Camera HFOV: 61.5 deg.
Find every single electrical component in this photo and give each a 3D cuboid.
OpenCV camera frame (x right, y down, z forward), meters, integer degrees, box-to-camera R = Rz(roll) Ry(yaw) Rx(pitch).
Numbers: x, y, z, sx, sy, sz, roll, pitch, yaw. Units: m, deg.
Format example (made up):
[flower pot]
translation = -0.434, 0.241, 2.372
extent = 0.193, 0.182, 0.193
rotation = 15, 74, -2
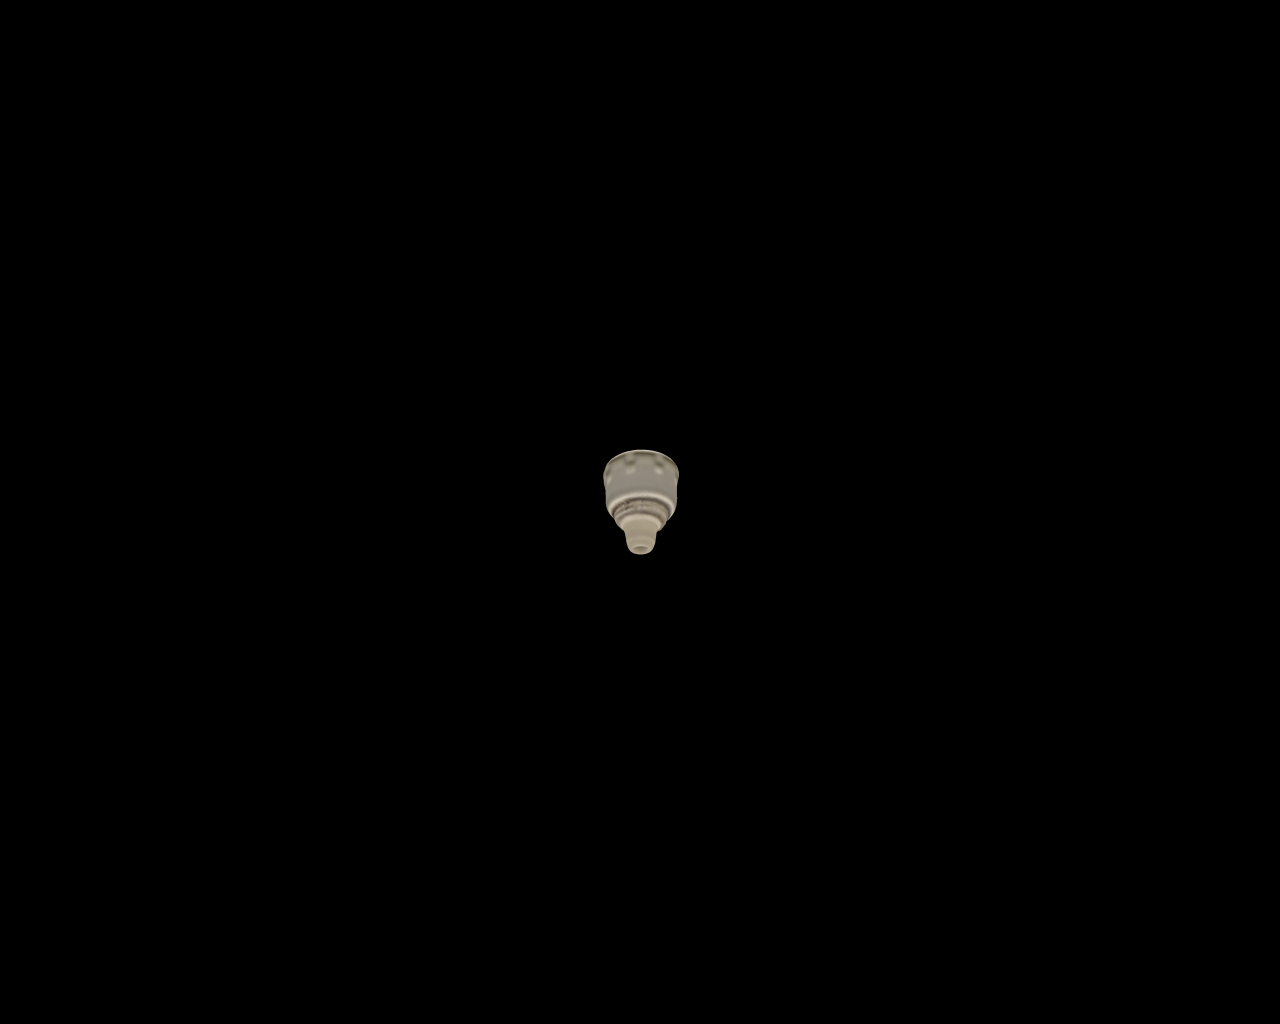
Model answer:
[electrical component]
translation = 0.001, -0.003, 0.650
extent = 0.048, 0.062, 0.048
rotation = 0, -32, 0
